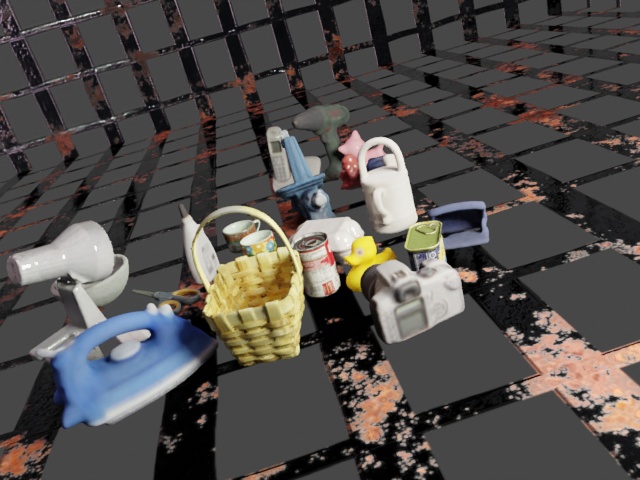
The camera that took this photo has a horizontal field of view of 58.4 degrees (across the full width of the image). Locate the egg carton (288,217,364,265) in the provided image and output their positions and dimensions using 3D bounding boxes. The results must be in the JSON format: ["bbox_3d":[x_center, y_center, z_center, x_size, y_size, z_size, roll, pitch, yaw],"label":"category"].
[{"bbox_3d":[0.011,0.004,1.149,0.150,0.069,0.107,-5,26,23],"label":"egg carton"}]

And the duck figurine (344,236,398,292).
[{"bbox_3d":[0.087,0.033,1.018,0.105,0.086,0.077,-26,26,-21],"label":"duck figurine"}]

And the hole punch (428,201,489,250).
[{"bbox_3d":[0.255,-0.042,1.069,0.108,0.091,0.101,-10,25,14],"label":"hole punch"}]

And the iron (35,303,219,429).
[{"bbox_3d":[-0.293,0.171,0.886,0.259,0.142,0.118,-28,27,-25],"label":"iron"}]

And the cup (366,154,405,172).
[{"bbox_3d":[0.155,-0.148,1.359,0.092,0.095,0.117,-25,25,-20],"label":"cup"}]

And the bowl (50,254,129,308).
[{"bbox_3d":[-0.485,0.102,1.240,0.167,0.075,0.167,-13,24,6],"label":"bowl"}]

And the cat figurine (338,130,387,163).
[{"bbox_3d":[0.119,-0.242,1.558,0.127,0.118,0.067,-10,25,13],"label":"cat figurine"}]

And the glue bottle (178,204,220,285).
[{"bbox_3d":[-0.259,0.003,1.192,0.037,0.173,0.078,-8,25,17],"label":"glue bottle"}]

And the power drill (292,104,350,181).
[{"bbox_3d":[0.018,-0.274,1.579,0.075,0.209,0.230,1,29,34],"label":"power drill"}]

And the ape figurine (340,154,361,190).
[{"bbox_3d":[0.080,-0.177,1.473,0.076,0.092,0.077,-16,24,1],"label":"ape figurine"}]

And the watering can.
[{"bbox_3d":[0.134,-0.123,1.194,0.101,0.194,0.172,-15,24,2],"label":"watering can"}]

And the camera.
[{"bbox_3d":[0.128,0.072,0.890,0.143,0.101,0.136,-22,25,-13],"label":"camera"}]

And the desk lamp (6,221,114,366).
[{"bbox_3d":[-0.477,0.092,1.083,0.117,0.214,0.204,3,30,36],"label":"desk lamp"}]

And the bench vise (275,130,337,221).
[{"bbox_3d":[-0.028,-0.141,1.303,0.122,0.220,0.206,-30,27,-29],"label":"bench vise"}]

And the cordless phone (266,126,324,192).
[{"bbox_3d":[-0.073,-0.217,1.541,0.147,0.185,0.094,-3,27,26],"label":"cordless phone"}]
